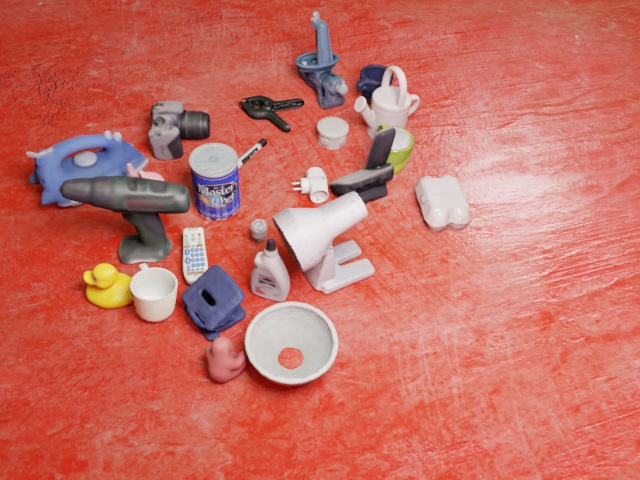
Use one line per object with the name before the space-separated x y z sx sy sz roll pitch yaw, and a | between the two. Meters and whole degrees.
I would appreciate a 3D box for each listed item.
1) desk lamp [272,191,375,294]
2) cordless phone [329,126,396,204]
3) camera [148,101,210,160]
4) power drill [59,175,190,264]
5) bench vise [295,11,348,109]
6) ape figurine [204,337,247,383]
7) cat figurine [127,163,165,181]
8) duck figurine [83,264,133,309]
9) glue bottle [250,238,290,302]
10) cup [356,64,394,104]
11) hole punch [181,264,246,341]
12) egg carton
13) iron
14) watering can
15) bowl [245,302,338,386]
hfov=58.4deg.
desk lamp | 0.010 0.004 1.123 0.204 0.213 0.117 -21 55 -21
cordless phone | 0.102 -0.175 1.299 0.148 0.185 0.094 -26 57 -24
camera | -0.340 -0.278 1.397 0.137 0.101 0.143 0 50 -5
power drill | -0.369 -0.044 1.130 0.230 0.208 0.075 -6 51 -10
bench vise | 0.021 -0.478 1.520 0.207 0.220 0.122 37 56 23
ape figurine | -0.172 0.205 1.018 0.077 0.092 0.076 26 53 16
cat figurine | -0.381 -0.121 1.251 0.067 0.118 0.127 -36 62 -29
duck figurine | -0.403 0.081 1.103 0.104 0.086 0.077 2 50 -4
glue bottle | -0.096 0.053 1.099 0.078 0.173 0.037 13 50 6
cup | 0.140 -0.411 1.557 0.118 0.095 0.091 -34 61 -28
hole punch | -0.202 0.118 1.088 0.101 0.091 0.108 -32 60 -28
egg carton | 0.280 -0.087 1.319 0.107 0.069 0.150 -5 51 -9
iron | -0.513 -0.180 1.272 0.259 0.141 0.118 -28 58 -25
watering can | 0.172 -0.342 1.439 0.173 0.194 0.100 -35 61 -29
bowl | -0.052 0.200 1.045 0.167 0.075 0.167 3 50 -3
